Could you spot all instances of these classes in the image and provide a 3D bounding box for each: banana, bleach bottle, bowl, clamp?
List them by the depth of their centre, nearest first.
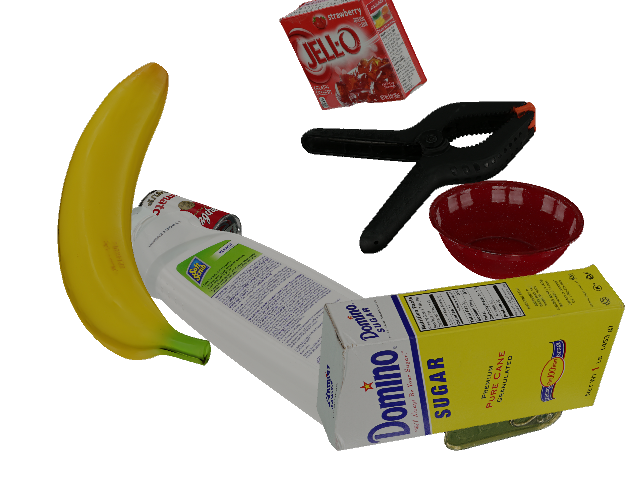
[{"bbox_3d":[-0.104,-0.013,0.561,0.069,0.198,0.037,-7,-33,-10],"label":"banana"},{"bbox_3d":[-0.054,0.041,0.831,0.251,0.068,0.102,33,53,25],"label":"bleach bottle"},{"bbox_3d":[0.099,-0.069,0.952,0.210,0.164,0.036,-16,-44,-2],"label":"clamp"},{"bbox_3d":[0.195,-0.005,1.135,0.162,0.055,0.162,-1,31,0],"label":"bowl"}]

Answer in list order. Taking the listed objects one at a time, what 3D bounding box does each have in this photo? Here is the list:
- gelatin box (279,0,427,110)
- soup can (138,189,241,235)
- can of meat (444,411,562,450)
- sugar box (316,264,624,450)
[{"bbox_3d":[0.021,-0.130,0.728,0.030,0.073,0.089,-40,25,-32],"label":"gelatin box"},{"bbox_3d":[-0.148,-0.011,1.185,0.102,0.068,0.068,19,8,23],"label":"soup can"},{"bbox_3d":[0.135,0.113,0.870,0.102,0.057,0.084,-12,47,-11],"label":"can of meat"},{"bbox_3d":[0.088,0.072,0.649,0.176,0.093,0.048,-10,41,-15],"label":"sugar box"}]
